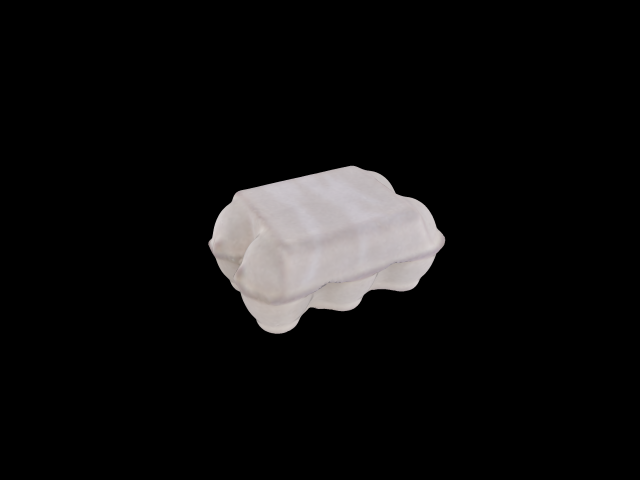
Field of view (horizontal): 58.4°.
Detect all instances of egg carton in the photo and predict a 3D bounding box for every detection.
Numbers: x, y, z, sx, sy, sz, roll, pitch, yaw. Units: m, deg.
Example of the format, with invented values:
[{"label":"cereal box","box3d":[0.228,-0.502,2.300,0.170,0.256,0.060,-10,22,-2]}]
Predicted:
[{"label":"egg carton","box3d":[0.004,0.001,0.400,0.151,0.069,0.107,-17,36,-24]}]
